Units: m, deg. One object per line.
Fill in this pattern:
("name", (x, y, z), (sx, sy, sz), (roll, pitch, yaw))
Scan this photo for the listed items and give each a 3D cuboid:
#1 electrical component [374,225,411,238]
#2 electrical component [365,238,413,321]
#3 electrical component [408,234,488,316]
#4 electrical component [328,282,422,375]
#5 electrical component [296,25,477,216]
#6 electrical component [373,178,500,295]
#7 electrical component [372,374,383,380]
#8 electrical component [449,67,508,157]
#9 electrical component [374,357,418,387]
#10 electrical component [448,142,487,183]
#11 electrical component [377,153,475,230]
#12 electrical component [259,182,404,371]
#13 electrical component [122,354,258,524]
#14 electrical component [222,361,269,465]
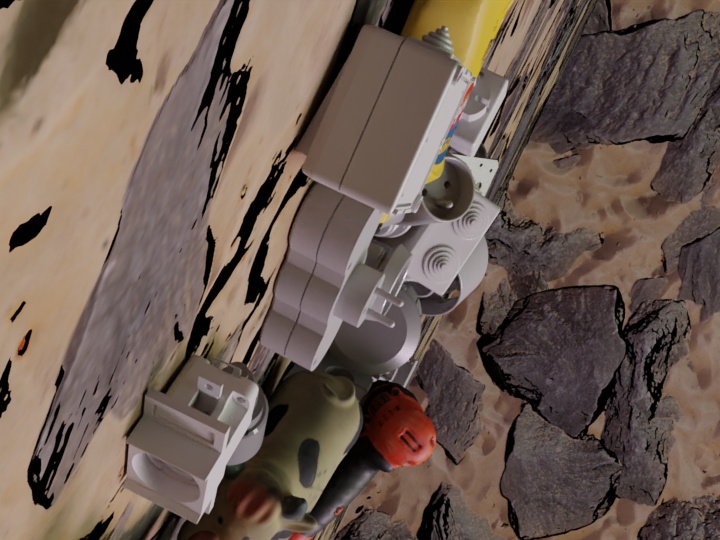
("electrical component", (0.021, -0.043, 0.796), (0.040, 0.040, 0.078), (-67, 172, 25))
("electrical component", (0.000, 0.000, 0.741), (0.058, 0.057, 0.078), (-64, 172, 5))
("electrical component", (0.068, -0.008, 1.026), (0.064, 0.099, 0.099), (-47, 163, -44))
("electrical component", (0.011, 0.041, 0.878), (0.051, 0.080, 0.080), (-55, 170, -74))
("electrical component", (0.015, -0.082, 0.548), (0.096, 0.061, 0.062), (-66, 170, 9))
("electrical component", (0.058, -0.036, 0.859), (0.099, 0.048, 0.099), (-56, -156, 6))
("electrical component", (0.006, 0.062, 0.985), (0.058, 0.057, 0.078), (-65, 172, 10))
("electrical component", (0.089, -0.141, 0.897), (0.065, 0.047, 0.076), (-62, 172, -7))
("electrical component", (-0.004, 0.129, 1.122), (0.063, 0.079, 0.121), (15, 103, -60))
("electrical component", (0.085, -0.093, 0.998), (0.078, 0.058, 0.057), (-57, 173, -39))
("electrical component", (0.023, -0.050, 0.719), (0.079, 0.043, 0.077), (-19, -166, -26))
("electrical component", (-0.009, 0.011, 0.656), (0.052, 0.074, 0.138), (-55, 169, -47))
("electrical component", (-0.081, 0.080, 0.527), (0.063, 0.042, 0.081), (-59, 172, -40))
("electrical component", (-0.070, 0.075, 0.589), (0.040, 0.040, 0.078), (-58, 170, -36))
